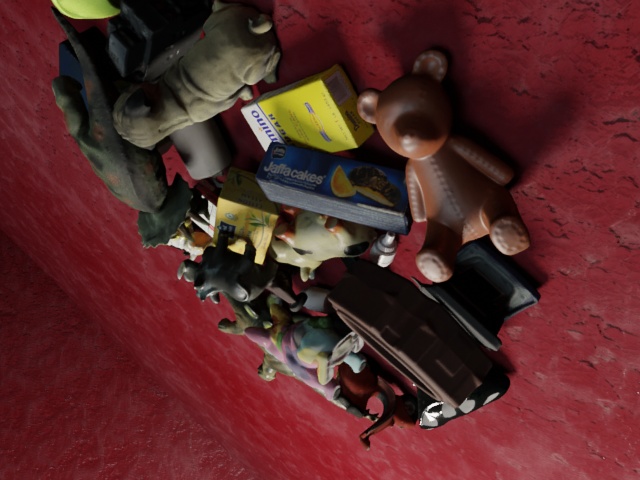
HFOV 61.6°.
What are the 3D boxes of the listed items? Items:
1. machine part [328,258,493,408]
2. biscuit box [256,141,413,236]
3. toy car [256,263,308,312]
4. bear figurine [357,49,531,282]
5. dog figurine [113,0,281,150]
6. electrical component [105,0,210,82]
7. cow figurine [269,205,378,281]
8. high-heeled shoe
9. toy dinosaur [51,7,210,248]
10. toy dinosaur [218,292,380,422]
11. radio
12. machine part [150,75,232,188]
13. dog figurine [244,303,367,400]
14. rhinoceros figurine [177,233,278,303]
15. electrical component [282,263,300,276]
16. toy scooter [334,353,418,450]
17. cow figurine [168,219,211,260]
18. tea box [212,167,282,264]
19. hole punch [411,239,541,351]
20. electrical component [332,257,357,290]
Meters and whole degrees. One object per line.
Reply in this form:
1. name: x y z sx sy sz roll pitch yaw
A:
1. machine part: 0.118 0.128 0.739 0.200 0.087 0.202 45 173 -25
2. biscuit box: 0.021 -0.066 0.673 0.203 0.059 0.062 16 162 19
3. toy car: -0.081 0.075 0.976 0.089 0.053 0.202 45 169 -16
4. bear figurine: 0.119 -0.077 0.544 0.120 0.132 0.195 -23 115 28
5. dog figurine: -0.153 -0.196 0.654 0.121 0.190 0.172 45 147 -1
6. electrical component: -0.213 -0.267 0.695 0.058 0.134 0.115 46 151 0
7. cow figurine: -0.002 -0.002 0.797 0.195 0.085 0.127 -12 138 42
8. high-heeled shoe: 0.231 0.258 0.880 0.145 0.086 0.248 -5 150 14
9. toy dinosaur: -0.271 -0.114 0.771 0.192 0.131 0.404 52 170 20
10. toy dinosaur: -0.071 0.229 1.137 0.471 0.105 0.198 41 146 1
11. radio: -0.358 -0.242 0.953 0.229 0.073 0.131 50 149 -5
12. machine part: -0.205 -0.183 0.837 0.079 0.079 0.242 12 136 42
13. dog figurine: -0.037 0.170 0.942 0.219 0.108 0.191 25 146 31
14. rhinoceros figurine: -0.153 0.053 0.866 0.191 0.112 0.073 9 159 45
15. electrical component: -0.060 0.027 0.964 0.063 0.021 0.094 33 148 19
16. toy scooter: 0.090 0.309 1.011 0.184 0.135 0.075 39 150 12
17. cow figurine: -0.296 -0.004 1.158 0.168 0.068 0.098 32 152 26
18. tea box: -0.120 -0.035 0.888 0.098 0.068 0.169 16 149 -5
19. hole punch: 0.195 0.067 0.674 0.142 0.092 0.116 40 174 3
20. electrical component: 0.061 0.079 0.861 0.075 0.048 0.119 2 130 48
